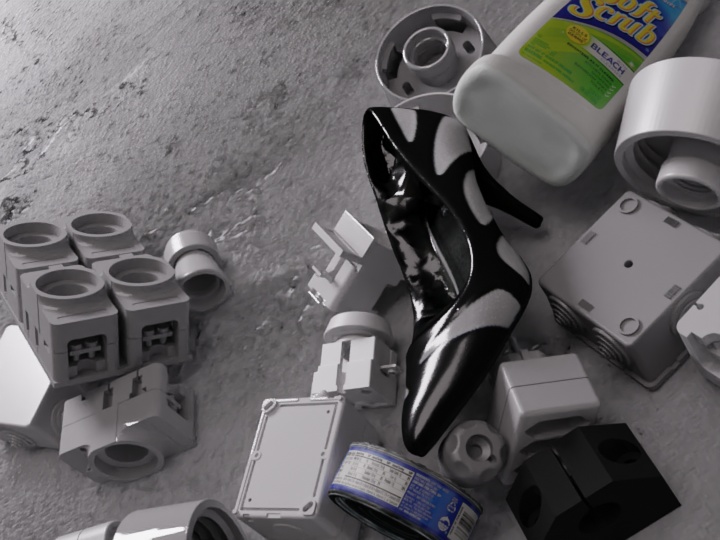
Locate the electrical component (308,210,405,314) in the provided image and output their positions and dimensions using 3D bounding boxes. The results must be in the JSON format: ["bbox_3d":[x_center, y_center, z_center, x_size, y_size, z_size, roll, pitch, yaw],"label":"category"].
[{"bbox_3d":[0.000,0.000,0.756,0.063,0.081,0.042,-58,41,14],"label":"electrical component"}]

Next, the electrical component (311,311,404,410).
[{"bbox_3d":[-0.002,0.061,0.725,0.066,0.048,0.055,-11,59,28],"label":"electrical component"}]

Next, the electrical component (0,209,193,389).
[{"bbox_3d":[-0.217,0.012,0.851,0.105,0.060,0.186,-10,29,-29],"label":"electrical component"}]

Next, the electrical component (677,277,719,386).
[{"bbox_3d":[0.227,0.025,0.589,0.089,0.055,0.050,-46,44,-6],"label":"electrical component"}]

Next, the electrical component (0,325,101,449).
[{"bbox_3d":[-0.261,0.095,0.872,0.100,0.048,0.099,0,57,35],"label":"electrical component"}]

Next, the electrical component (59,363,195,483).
[{"bbox_3d":[-0.171,0.117,0.791,0.089,0.050,0.055,-24,46,18],"label":"electrical component"}]

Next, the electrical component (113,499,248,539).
[{"bbox_3d":[-0.096,0.190,0.644,0.060,0.108,0.108,-18,48,14],"label":"electrical component"}]

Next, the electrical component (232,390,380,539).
[{"bbox_3d":[-0.029,0.123,0.681,0.062,0.061,0.096,-7,53,30],"label":"electrical component"}]

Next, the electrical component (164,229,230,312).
[{"bbox_3d":[-0.132,0.000,0.863,0.045,0.045,0.055,-33,44,7],"label":"electrical component"}]

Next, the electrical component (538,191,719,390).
[{"bbox_3d":[0.169,0.009,0.648,0.100,0.048,0.100,-44,43,-5],"label":"electrical component"}]

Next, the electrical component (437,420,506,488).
[{"bbox_3d":[0.060,0.107,0.610,0.035,0.061,0.035,3,69,-7],"label":"electrical component"}]

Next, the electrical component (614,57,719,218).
[{"bbox_3d":[0.206,-0.071,0.647,0.108,0.108,0.060,8,67,38],"label":"electrical component"}]

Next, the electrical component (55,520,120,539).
[{"bbox_3d":[-0.179,0.221,0.710,0.059,0.053,0.095,-20,47,20],"label":"electrical component"}]

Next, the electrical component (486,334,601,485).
[{"bbox_3d":[0.098,0.072,0.623,0.047,0.065,0.076,-6,45,-12],"label":"electrical component"}]

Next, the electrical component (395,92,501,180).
[{"bbox_3d":[0.055,-0.082,0.804,0.099,0.064,0.099,-8,55,12],"label":"electrical component"}]

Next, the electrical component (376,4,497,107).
[{"bbox_3d":[0.063,-0.161,0.862,0.099,0.064,0.099,-10,63,20],"label":"electrical component"}]
